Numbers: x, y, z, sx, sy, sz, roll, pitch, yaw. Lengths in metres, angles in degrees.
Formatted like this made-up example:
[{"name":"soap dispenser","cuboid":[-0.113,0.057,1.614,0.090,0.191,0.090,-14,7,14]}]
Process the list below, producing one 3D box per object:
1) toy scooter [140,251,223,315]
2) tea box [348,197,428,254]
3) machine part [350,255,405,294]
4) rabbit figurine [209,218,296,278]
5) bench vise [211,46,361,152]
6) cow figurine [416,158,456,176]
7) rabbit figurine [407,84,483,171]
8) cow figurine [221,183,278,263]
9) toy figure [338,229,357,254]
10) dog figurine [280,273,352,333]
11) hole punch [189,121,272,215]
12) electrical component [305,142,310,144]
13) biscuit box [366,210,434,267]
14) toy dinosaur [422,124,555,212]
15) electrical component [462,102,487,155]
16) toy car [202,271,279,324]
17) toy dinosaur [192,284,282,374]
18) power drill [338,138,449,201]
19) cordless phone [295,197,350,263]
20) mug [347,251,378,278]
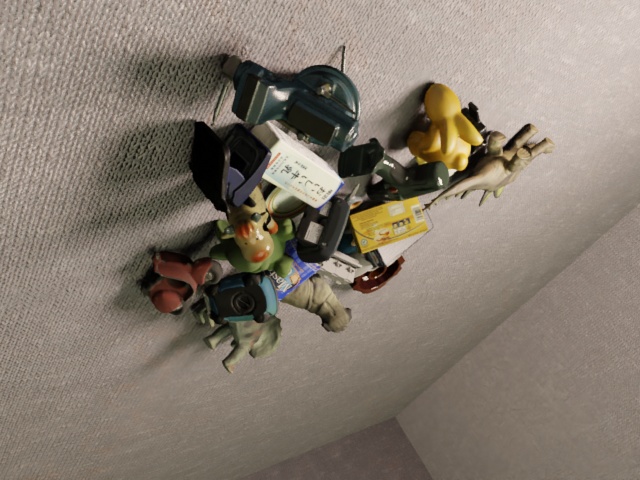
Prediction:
[{"name":"toy scooter","cuboid":[-0.295,0.078,1.068,0.184,0.075,0.135,-37,133,28]},{"name":"tea box","cuboid":[0.158,-0.038,1.275,0.170,0.098,0.068,-17,179,-2]},{"name":"machine part","cuboid":[0.158,0.081,1.546,0.179,0.056,0.179,-24,149,-16]},{"name":"rabbit figurine","cuboid":[-0.135,0.008,1.050,0.170,0.159,0.121,-33,138,-75]},{"name":"bench vise","cuboid":[-0.026,-0.218,0.816,0.240,0.224,0.128,-48,155,-55]},{"name":"cow figurine","cuboid":[0.263,-0.162,1.271,0.167,0.068,0.098,-32,158,0]},{"name":"rabbit figurine","cuboid":[0.249,-0.228,1.093,0.122,0.162,0.173,-18,132,-3]},{"name":"cow figurine","cuboid":[-0.126,-0.047,0.921,0.085,0.195,0.127,-26,151,6]},{"name":"toy figure","cuboid":[0.113,-0.013,1.339,0.154,0.064,0.057,-26,129,3]},{"name":"dog figurine","cuboid":[-0.029,0.154,1.333,0.172,0.191,0.121,-18,148,-22]},{"name":"hole punch","cuboid":[-0.146,-0.122,0.862,0.092,0.142,0.115,-14,135,-38]},{"name":"electrical component","cuboid":[0.001,-0.218,0.948,0.102,0.045,0.078,-47,177,28]},{"name":"biscuit box","cuboid":[0.206,-0.007,1.384,0.203,0.062,0.059,-35,-166,-29]},{"name":"toy dinosaur","cuboid":[0.449,-0.177,1.380,0.471,0.105,0.198,-18,149,-31]},{"name":"electrical component","cuboid":[0.331,-0.250,1.190,0.048,0.075,0.119,-37,156,4]},{"name":"toy car","cuboid":[-0.162,0.118,1.148,0.162,0.109,0.103,-11,-168,10]},{"name":"toy dinosaur","cuboid":[-0.192,0.178,1.294,0.192,0.131,0.404,-36,146,-29]},{"name":"power drill","cuboid":[0.132,-0.132,1.118,0.207,0.086,0.232,25,160,-40]},{"name":"cordless phone","cuboid":[-0.002,-0.003,1.153,0.184,0.089,0.146,105,5,-66]},{"name":"mug","cuboid":[0.105,0.056,1.430,0.109,0.081,0.107,15,138,-35]}]
